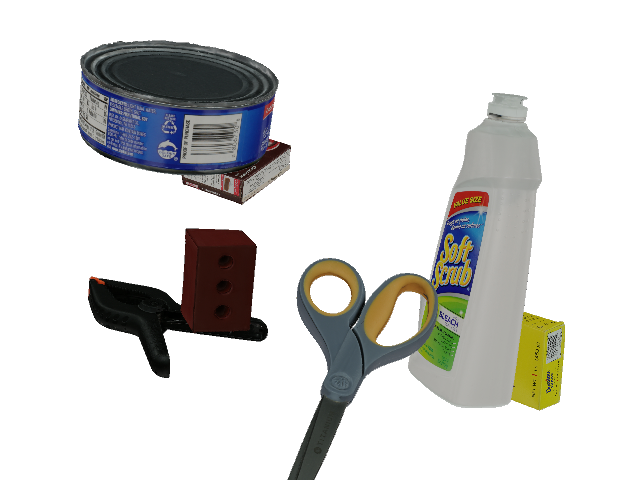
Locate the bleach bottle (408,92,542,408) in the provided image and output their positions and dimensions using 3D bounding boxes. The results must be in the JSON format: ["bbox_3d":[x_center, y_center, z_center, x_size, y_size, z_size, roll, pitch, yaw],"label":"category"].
[{"bbox_3d":[0.132,0.004,0.877,0.068,0.251,0.103,1,14,-22],"label":"bleach bottle"}]

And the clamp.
[{"bbox_3d":[-0.185,0.088,1.158,0.210,0.036,0.164,18,20,26],"label":"clamp"}]

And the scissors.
[{"bbox_3d":[-0.002,0.072,0.615,0.096,0.016,0.201,29,45,20],"label":"scissors"}]

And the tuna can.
[{"bbox_3d":[-0.063,-0.060,0.470,0.086,0.034,0.086,8,25,-4],"label":"tuna can"}]

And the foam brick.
[{"bbox_3d":[-0.088,0.033,0.916,0.053,0.078,0.051,0,15,-19],"label":"foam brick"}]

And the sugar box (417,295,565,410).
[{"bbox_3d":[0.186,0.117,1.190,0.177,0.093,0.048,14,19,43],"label":"sugar box"}]

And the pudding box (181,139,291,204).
[{"bbox_3d":[-0.101,-0.092,1.290,0.090,0.039,0.113,18,37,23],"label":"pudding box"}]
